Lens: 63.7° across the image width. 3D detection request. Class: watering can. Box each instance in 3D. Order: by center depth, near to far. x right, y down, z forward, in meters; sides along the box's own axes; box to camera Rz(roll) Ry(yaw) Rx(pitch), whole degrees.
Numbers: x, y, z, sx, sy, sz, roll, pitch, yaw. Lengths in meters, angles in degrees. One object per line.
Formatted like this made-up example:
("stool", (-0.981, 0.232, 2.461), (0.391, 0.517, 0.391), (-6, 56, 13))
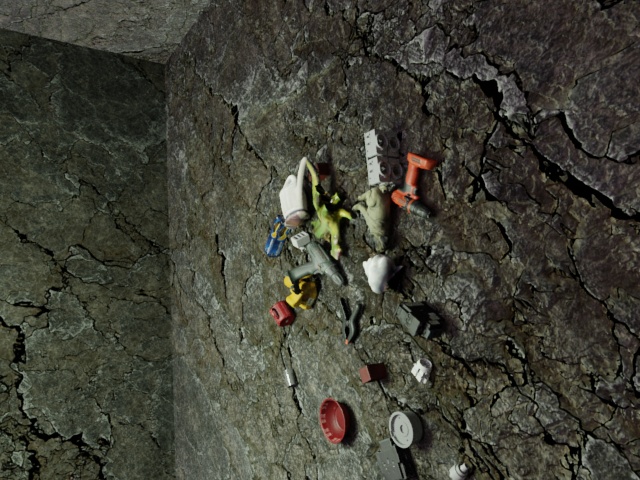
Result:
("watering can", (-0.101, -0.186, 2.194), (0.341, 0.104, 0.228), (129, 133, -57))

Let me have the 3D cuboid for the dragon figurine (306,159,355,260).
("dragon figurine", (0.006, -0.103, 2.053), (0.418, 0.123, 0.237), (63, 144, 30))

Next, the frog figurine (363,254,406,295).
("frog figurine", (0.195, 0.108, 1.758), (0.161, 0.124, 0.134), (30, 132, 40))
